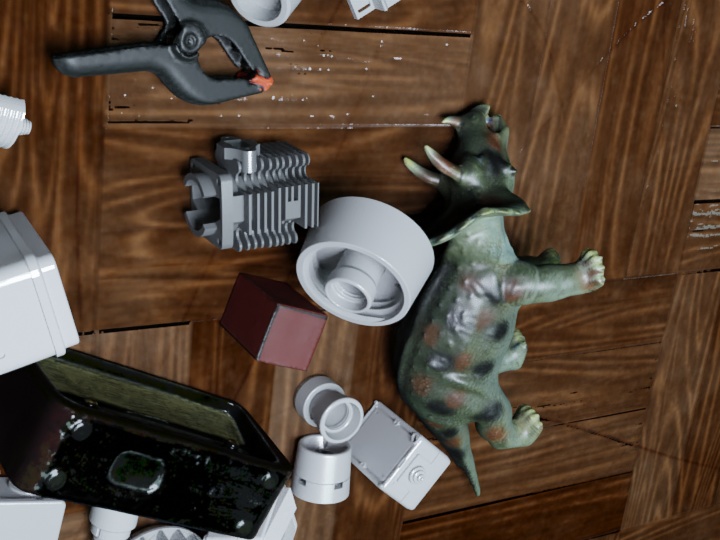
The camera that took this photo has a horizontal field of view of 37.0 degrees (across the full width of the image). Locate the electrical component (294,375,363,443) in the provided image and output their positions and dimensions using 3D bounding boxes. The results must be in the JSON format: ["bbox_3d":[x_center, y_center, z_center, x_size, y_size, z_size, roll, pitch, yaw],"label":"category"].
[{"bbox_3d":[-0.029,0.125,0.977,0.045,0.055,0.045,-13,116,-28],"label":"electrical component"}]

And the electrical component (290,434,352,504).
[{"bbox_3d":[-0.035,0.183,0.999,0.055,0.055,0.047,-2,107,-32],"label":"electrical component"}]

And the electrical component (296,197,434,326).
[{"bbox_3d":[0.000,0.000,0.875,0.108,0.108,0.060,57,42,-35],"label":"electrical component"}]

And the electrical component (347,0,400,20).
[{"bbox_3d":[-0.001,-0.268,0.828,0.079,0.063,0.121,-36,124,-16],"label":"electrical component"}]

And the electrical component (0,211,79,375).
[{"bbox_3d":[-0.246,0.013,0.757,0.057,0.113,0.078,-21,119,-21],"label":"electrical component"}]

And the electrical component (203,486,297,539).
[{"bbox_3d":[-0.091,0.230,0.959,0.061,0.096,0.061,-5,120,15],"label":"electrical component"}]

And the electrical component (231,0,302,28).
[{"bbox_3d":[-0.081,-0.256,0.790,0.138,0.052,0.073,57,44,-32],"label":"electrical component"}]

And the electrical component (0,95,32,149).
[{"bbox_3d":[-0.267,-0.106,0.737,0.081,0.043,0.043,10,103,-35],"label":"electrical component"}]

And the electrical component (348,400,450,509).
[{"bbox_3d":[0.038,0.179,1.016,0.061,0.096,0.061,-51,127,-5],"label":"electrical component"}]

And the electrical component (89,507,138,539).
[{"bbox_3d":[-0.209,0.211,0.907,0.040,0.040,0.078,7,105,-34],"label":"electrical component"}]

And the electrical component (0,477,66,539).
[{"bbox_3d":[-0.290,0.211,0.850,0.100,0.048,0.099,7,105,-34],"label":"electrical component"}]
